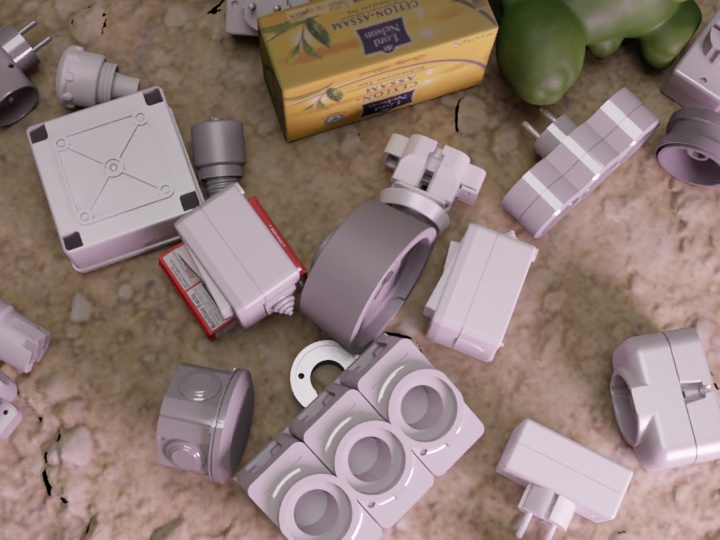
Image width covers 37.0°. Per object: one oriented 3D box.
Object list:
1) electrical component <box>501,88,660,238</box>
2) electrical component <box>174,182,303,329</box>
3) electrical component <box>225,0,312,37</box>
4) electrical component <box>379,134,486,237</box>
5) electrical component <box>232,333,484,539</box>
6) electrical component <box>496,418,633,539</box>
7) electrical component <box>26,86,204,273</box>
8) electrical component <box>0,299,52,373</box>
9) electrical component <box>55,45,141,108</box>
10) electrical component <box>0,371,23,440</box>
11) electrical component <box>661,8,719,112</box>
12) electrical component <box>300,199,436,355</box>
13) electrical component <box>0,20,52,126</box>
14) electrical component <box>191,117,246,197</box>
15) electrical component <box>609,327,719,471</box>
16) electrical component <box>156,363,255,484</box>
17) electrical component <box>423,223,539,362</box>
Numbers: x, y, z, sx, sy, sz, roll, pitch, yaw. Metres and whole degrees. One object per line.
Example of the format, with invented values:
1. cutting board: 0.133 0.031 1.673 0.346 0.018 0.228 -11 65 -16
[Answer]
1. electrical component: 0.159 -0.095 0.833 0.138 0.052 0.073 -41 79 -12
2. electrical component: -0.084 -0.002 0.760 0.061 0.061 0.096 -35 79 -9
3. electrical component: -0.072 -0.205 0.839 0.066 0.076 0.047 4 105 -1
4. electrical component: 0.048 -0.061 0.817 0.078 0.058 0.057 23 72 5
5. electrical component: 0.001 0.127 0.744 0.150 0.062 0.089 -43 101 -12
6. electrical component: 0.136 0.159 0.761 0.083 0.047 0.075 26 75 6
7. electrical component: -0.181 -0.068 0.812 0.109 0.056 0.108 -20 75 -7
8. electrical component: -0.255 0.049 0.785 0.046 0.040 0.040 30 75 1
9. electrical component: -0.204 -0.147 0.841 0.062 0.048 0.048 11 74 -6
10. electrical component: -0.283 0.086 0.763 0.078 0.057 0.058 35 76 8
11. electrical component: 0.289 -0.174 0.848 0.047 0.075 0.083 36 76 8
12. electrical component: 0.000 0.000 0.774 0.060 0.108 0.108 33 75 14
13. electrical component: -0.279 -0.166 0.843 0.079 0.043 0.077 -41 79 -12
14. electrical component: -0.107 -0.081 0.827 0.040 0.040 0.078 -6 89 -3
15. electrical component: 0.220 0.094 0.779 0.059 0.053 0.095 -9 74 -5
16. electrical component: -0.107 0.106 0.753 0.051 0.080 0.080 11 74 7
17. electrical component: 0.088 0.010 0.795 0.061 0.061 0.096 21 74 4
